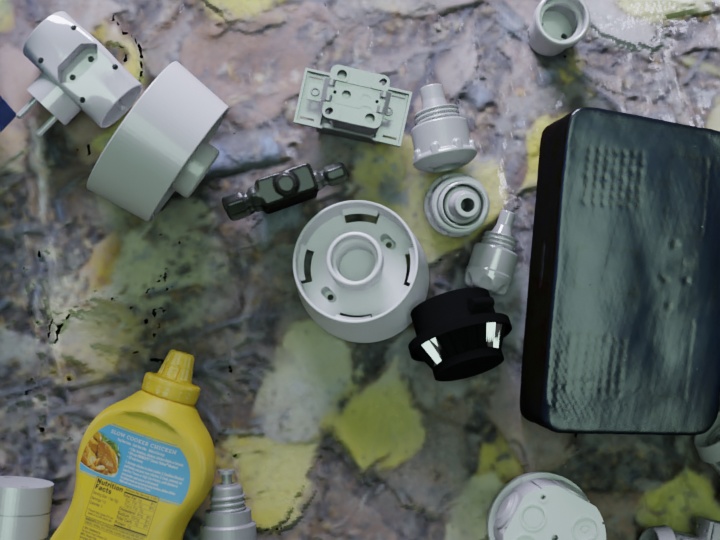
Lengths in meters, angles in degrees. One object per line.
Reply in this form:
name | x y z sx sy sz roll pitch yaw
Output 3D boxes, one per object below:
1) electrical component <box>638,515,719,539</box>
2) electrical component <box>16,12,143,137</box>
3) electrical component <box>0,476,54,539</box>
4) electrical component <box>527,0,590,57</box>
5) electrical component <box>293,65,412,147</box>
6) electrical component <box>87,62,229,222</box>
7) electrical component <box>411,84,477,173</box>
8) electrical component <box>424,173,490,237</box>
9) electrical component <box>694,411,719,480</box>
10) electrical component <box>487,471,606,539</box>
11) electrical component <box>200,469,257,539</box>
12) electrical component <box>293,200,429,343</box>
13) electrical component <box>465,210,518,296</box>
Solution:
electrical component | 0.235 0.217 0.781 0.057 0.058 0.078 13 88 -5
electrical component | -0.212 -0.131 0.775 0.077 0.043 0.079 43 86 -1
electrical component | -0.285 0.146 0.755 0.138 0.052 0.073 6 87 -3
electrical component | 0.145 -0.181 0.798 0.040 0.046 0.040 0 88 -3
electrical component | -0.004 -0.119 0.778 0.081 0.064 0.042 12 88 -3
electrical component | -0.134 -0.083 0.749 0.060 0.108 0.108 35 86 -7
electrical component | 0.058 -0.105 0.791 0.048 0.048 0.062 -10 82 -4
electrical component | 0.073 -0.047 0.779 0.048 0.062 0.048 0 93 -4
electrical component | 0.281 0.135 0.794 0.066 0.048 0.055 -44 98 -4
electrical component | 0.135 0.189 0.779 0.080 0.051 0.080 0 88 -4
electrical component | -0.094 0.183 0.771 0.040 0.040 0.078 -2 87 -4
electrical component | 0.000 0.000 0.785 0.099 0.064 0.099 -1 77 6
electrical component | 0.101 -0.014 0.794 0.035 0.035 0.061 18 83 -3
